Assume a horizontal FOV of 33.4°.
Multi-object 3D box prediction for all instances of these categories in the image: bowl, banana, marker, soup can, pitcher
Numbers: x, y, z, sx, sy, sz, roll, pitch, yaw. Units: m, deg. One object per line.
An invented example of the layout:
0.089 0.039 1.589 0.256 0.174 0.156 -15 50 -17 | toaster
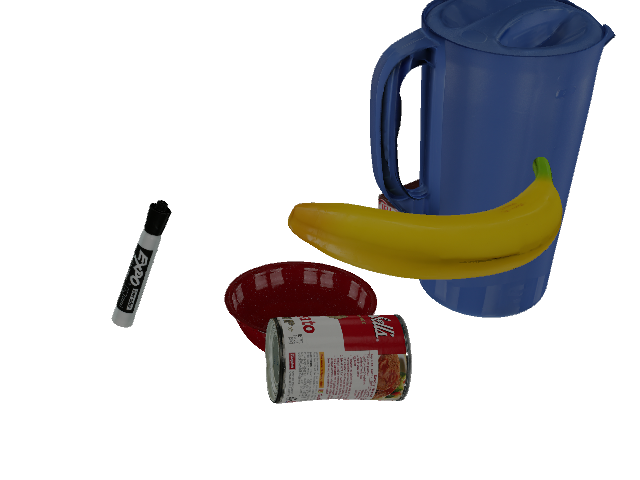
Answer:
-0.022 0.083 1.140 0.162 0.055 0.162 2 28 -1 | bowl
0.077 -0.006 0.626 0.197 0.037 0.070 -11 44 -32 | banana
-0.153 0.020 0.914 0.020 0.121 0.020 19 22 -8 | marker
0.012 0.092 0.828 0.102 0.068 0.068 0 0 -12 | soup can
0.126 -0.062 0.826 0.149 0.243 0.144 15 35 20 | pitcher

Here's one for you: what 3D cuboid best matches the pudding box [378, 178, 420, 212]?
0.124 -0.028 1.030 0.113 0.039 0.090 -21 41 -37 | pudding box
